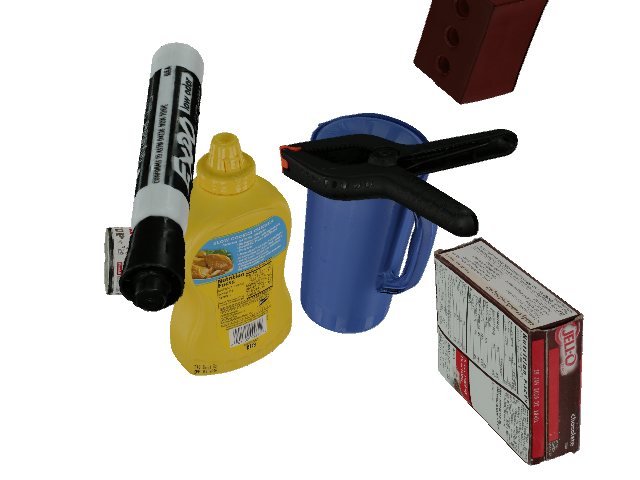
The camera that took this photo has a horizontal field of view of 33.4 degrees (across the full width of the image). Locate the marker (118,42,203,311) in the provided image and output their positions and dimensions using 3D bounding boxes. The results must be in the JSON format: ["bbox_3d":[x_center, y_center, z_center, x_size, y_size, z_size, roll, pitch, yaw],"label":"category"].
[{"bbox_3d":[-0.050,-0.024,0.345,0.020,0.020,0.121,0,43,-3],"label":"marker"}]

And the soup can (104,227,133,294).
[{"bbox_3d":[-0.159,0.021,1.052,0.102,0.068,0.069,0,0,-15],"label":"soup can"}]

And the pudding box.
[{"bbox_3d":[0.107,0.061,0.621,0.039,0.090,0.114,-14,28,-19],"label":"pudding box"}]

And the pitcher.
[{"bbox_3d":[0.048,-0.006,1.198,0.145,0.243,0.149,9,40,1],"label":"pitcher"}]

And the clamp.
[{"bbox_3d":[0.067,-0.067,0.949,0.210,0.036,0.164,11,35,26],"label":"clamp"}]

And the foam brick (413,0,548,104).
[{"bbox_3d":[0.103,-0.137,0.692,0.051,0.078,0.053,-20,52,-32],"label":"foam brick"}]

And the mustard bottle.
[{"bbox_3d":[-0.067,0.007,0.779,0.096,0.192,0.058,-21,43,-26],"label":"mustard bottle"}]
